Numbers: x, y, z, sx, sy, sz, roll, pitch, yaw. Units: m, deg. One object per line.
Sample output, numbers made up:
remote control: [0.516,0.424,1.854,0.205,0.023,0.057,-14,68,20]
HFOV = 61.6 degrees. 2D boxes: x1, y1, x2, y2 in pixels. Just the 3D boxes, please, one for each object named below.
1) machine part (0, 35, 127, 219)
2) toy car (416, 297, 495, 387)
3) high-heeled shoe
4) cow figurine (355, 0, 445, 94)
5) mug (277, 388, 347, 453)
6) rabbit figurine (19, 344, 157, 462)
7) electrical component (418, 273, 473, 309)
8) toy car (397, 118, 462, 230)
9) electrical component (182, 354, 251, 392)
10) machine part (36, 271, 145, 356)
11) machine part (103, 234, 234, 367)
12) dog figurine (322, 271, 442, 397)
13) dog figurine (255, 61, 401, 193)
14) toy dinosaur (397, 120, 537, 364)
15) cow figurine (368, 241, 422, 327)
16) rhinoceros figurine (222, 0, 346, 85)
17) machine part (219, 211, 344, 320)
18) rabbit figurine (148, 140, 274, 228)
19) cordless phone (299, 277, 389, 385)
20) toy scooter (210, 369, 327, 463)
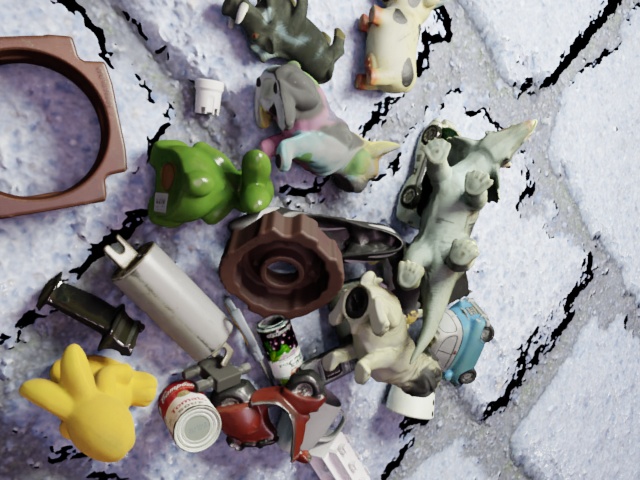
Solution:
machine part: [-0.349,-0.133,0.644,0.201,0.087,0.201,-14,101,-26]
toy car: [0.227,0.180,0.948,0.103,0.109,0.161,4,123,-23]
high-heeled shoe: [-0.002,-0.002,0.805,0.249,0.145,0.086,2,94,-29]
cow figurine: [0.129,-0.335,0.871,0.127,0.085,0.194,4,92,-22]
mug: [-0.017,0.294,0.873,0.109,0.081,0.107,31,93,-27]
rabbit figurine: [-0.277,0.203,0.671,0.122,0.173,0.162,-40,116,-14]
electrical component: [0.210,0.055,0.972,0.115,0.058,0.134,-25,107,-25]
toy car: [0.195,-0.116,0.945,0.073,0.056,0.201,23,83,-28]
electrical component: [-0.152,0.195,0.796,0.094,0.063,0.021,-13,119,-40]
machine part: [-0.300,0.099,0.708,0.139,0.084,0.039,35,111,-15]
machine part: [-0.203,0.086,0.750,0.079,0.079,0.243,-46,113,-15]
dog figurine: [0.117,0.149,0.824,0.190,0.121,0.172,16,94,-36]
dog figurine: [0.016,-0.166,0.820,0.219,0.109,0.191,-5,99,-31]
toy dinosaur: [0.200,-0.014,0.829,0.192,0.131,0.404,25,86,-66]
cow figurine: [0.142,0.085,0.917,0.068,0.098,0.167,-19,103,-29]
rhinoceros figurine: [-0.053,-0.305,0.790,0.190,0.073,0.112,28,94,-29]
machine part: [-0.054,0.039,0.784,0.179,0.056,0.179,1,128,1]
rabbit figurine: [-0.129,-0.081,0.742,0.170,0.159,0.121,1,86,-43]
cordless phone: [0.034,0.148,0.864,0.184,0.089,0.146,-22,105,-29]
toy scooter: [-0.073,0.271,0.801,0.184,0.075,0.135,-11,93,10]
